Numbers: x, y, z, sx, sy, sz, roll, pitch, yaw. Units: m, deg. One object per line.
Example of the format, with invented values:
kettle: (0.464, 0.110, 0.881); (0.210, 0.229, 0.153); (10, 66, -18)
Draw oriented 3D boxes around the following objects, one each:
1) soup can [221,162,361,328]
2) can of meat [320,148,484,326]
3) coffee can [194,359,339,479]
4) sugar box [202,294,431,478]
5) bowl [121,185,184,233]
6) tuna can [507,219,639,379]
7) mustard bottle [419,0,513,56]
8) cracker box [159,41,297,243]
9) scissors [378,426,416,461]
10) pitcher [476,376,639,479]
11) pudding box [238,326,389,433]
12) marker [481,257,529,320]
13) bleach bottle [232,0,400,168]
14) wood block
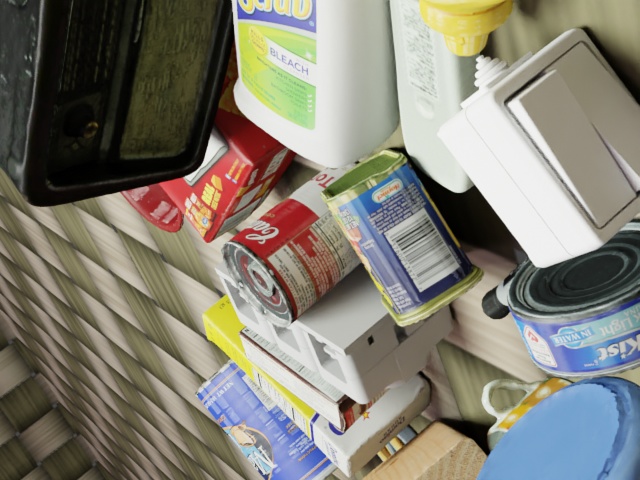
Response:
soup can: (-0.005, 0.001, 0.703); (0.068, 0.102, 0.068); (42, 157, 23)
can of meat: (0.045, -0.005, 0.631); (0.084, 0.057, 0.102); (58, 180, -8)
coffee can: (-0.038, 0.170, 1.029); (0.140, 0.102, 0.103); (50, 158, 6)
sugar box: (-0.004, 0.096, 0.862); (0.176, 0.093, 0.048); (39, 157, 28)
bowl: (-0.149, -0.087, 0.918); (0.162, 0.055, 0.162); (43, 156, 23)
tuna can: (0.131, 0.025, 0.494); (0.086, 0.086, 0.033); (9, 130, 60)
mustard bottle: (0.056, -0.149, 0.411); (0.096, 0.058, 0.191); (33, 151, 30)
cracker box: (-0.106, -0.120, 0.762); (0.214, 0.072, 0.164); (51, 156, 5)
scissors: (0.037, 0.134, 0.941); (0.096, 0.016, 0.201); (6, 131, 59)
pitcher: (0.191, 0.167, 0.478); (0.242, 0.149, 0.145); (41, 167, -12)
pudding box: (0.008, 0.079, 0.811); (0.114, 0.090, 0.039); (32, 152, 37)
marker: (0.118, 0.021, 0.603); (0.020, 0.020, 0.121); (49, 158, 8)
bleach bottle: (-0.009, -0.155, 0.531); (0.103, 0.068, 0.251); (38, 152, 32)
wood block: (0.087, 0.192, 0.753); (0.090, 0.091, 0.206); (51, 177, 5)
